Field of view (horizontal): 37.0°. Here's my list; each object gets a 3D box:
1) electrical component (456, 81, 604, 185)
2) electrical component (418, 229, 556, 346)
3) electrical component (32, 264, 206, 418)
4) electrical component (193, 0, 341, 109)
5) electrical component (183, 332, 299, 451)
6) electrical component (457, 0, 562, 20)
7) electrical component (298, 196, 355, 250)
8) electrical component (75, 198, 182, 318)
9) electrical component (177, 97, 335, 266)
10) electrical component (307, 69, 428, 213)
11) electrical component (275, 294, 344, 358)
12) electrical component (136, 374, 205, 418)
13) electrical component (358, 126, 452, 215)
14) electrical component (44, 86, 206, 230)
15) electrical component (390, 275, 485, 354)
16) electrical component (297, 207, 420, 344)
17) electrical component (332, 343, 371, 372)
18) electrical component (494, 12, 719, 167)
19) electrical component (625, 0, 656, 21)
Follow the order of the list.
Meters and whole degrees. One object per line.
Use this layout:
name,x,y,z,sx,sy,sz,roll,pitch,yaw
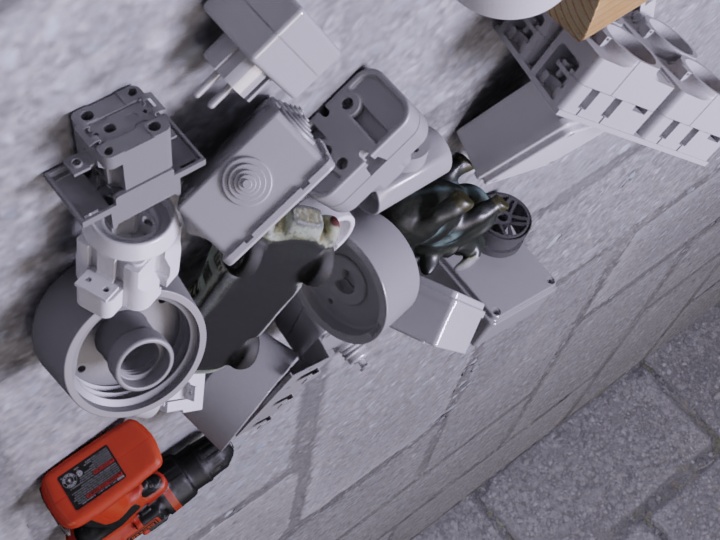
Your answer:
electrical component,0.160,-0.128,0.933,0.109,0.056,0.109,-20,173,-44
electrical component,0.134,0.010,1.147,0.109,0.108,0.056,-26,158,-37
electrical component,-0.153,0.047,0.708,0.108,0.060,0.108,-20,129,-26
electrical component,-0.061,-0.120,0.600,0.077,0.047,0.066,-43,161,6
electrical component,-0.110,0.097,0.940,0.108,0.060,0.108,-51,180,1
electrical component,0.090,-0.202,0.637,0.099,0.099,0.064,-38,167,-8
electrical component,-0.037,-0.039,0.818,0.055,0.047,0.055,-35,160,-15
electrical component,-0.141,-0.017,0.655,0.078,0.058,0.057,-54,169,-39
electrical component,-0.067,-0.059,0.666,0.100,0.048,0.099,-43,-164,6
electrical component,-0.001,-0.089,0.767,0.095,0.053,0.059,-44,160,8
electrical component,-0.036,0.039,0.976,0.062,0.061,0.096,-29,166,-26
electrical component,-0.161,0.093,0.864,0.055,0.066,0.048,-3,102,-49
electrical component,0.034,-0.089,0.847,0.077,0.043,0.079,-32,158,-24
electrical component,-0.131,-0.064,0.600,0.081,0.042,0.063,-32,157,-25
electrical component,0.053,0.033,1.037,0.056,0.109,0.109,-66,158,1
electrical component,0.000,0.000,0.889,0.060,0.108,0.108,-33,160,-39
electrical component,-0.016,0.063,1.039,0.040,0.078,0.040,-33,174,-4
electrical component,0.209,-0.156,0.842,0.186,0.105,0.060,10,130,-38
electrical component,0.214,-0.216,0.912,0.064,0.042,0.081,-38,160,-3
